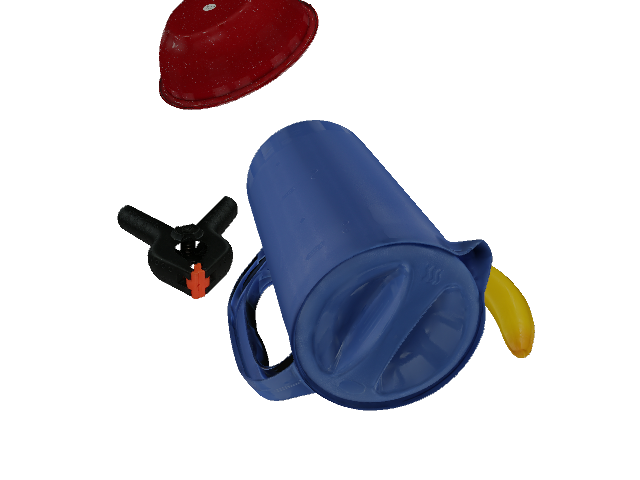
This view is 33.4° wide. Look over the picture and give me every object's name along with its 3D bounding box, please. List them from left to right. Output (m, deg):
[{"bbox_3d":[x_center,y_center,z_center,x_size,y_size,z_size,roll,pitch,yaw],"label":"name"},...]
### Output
[{"bbox_3d":[-0.119,0.000,1.027,0.120,0.039,0.172,-16,33,-17],"label":"clamp"},{"bbox_3d":[-0.086,-0.189,0.959,0.162,0.162,0.055,0,-44,34],"label":"bowl"},{"bbox_3d":[0.009,0.009,0.792,0.149,0.145,0.243,5,27,-19],"label":"pitcher"},{"bbox_3d":[0.169,0.058,1.118,0.069,0.037,0.198,-38,40,-13],"label":"banana"}]
